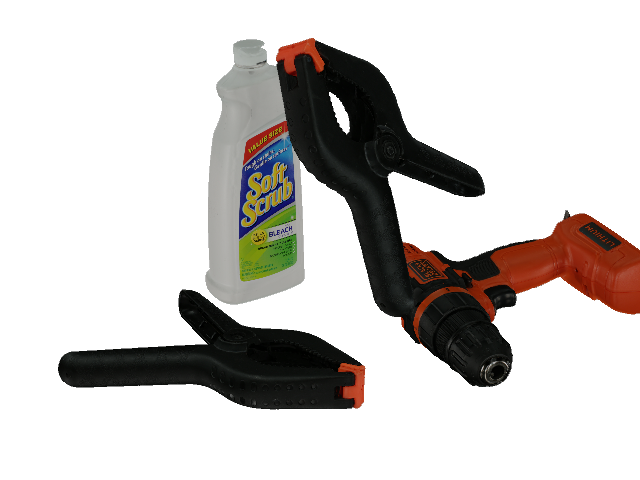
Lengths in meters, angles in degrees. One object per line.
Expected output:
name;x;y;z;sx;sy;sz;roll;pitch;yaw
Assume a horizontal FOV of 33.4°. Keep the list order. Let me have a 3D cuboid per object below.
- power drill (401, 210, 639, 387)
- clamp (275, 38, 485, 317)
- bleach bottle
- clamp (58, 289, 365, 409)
power drill;0.152;0.039;0.813;0.187;0.057;0.185;-10;28;-16
clamp;0.028;-0.040;0.631;0.039;0.120;0.171;-16;-49;46
bleach bottle;-0.069;-0.068;1.038;0.102;0.251;0.068;-16;29;-26
clamp;-0.062;0.082;0.786;0.210;0.036;0.164;7;20;19
